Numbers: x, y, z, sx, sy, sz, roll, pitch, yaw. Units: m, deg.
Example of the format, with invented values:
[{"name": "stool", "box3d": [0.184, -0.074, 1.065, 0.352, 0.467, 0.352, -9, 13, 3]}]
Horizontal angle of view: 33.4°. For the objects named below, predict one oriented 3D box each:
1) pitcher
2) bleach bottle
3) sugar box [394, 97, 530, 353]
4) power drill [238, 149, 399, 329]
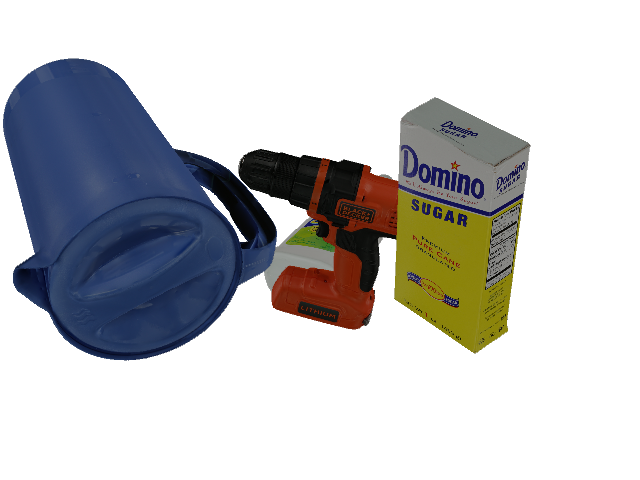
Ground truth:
[{"name": "pitcher", "box3d": [-0.148, -0.037, 0.788, 0.149, 0.145, 0.243, 43, 8, -43]}, {"name": "bleach bottle", "box3d": [0.029, -0.015, 1.344, 0.103, 0.068, 0.250, 11, 35, 22]}, {"name": "sugar box", "box3d": [0.102, -0.009, 0.802, 0.048, 0.176, 0.093, -31, 46, -30]}, {"name": "power drill", "box3d": [0.001, -0.001, 1.049, 0.184, 0.057, 0.188, 16, -44, 2]}]
